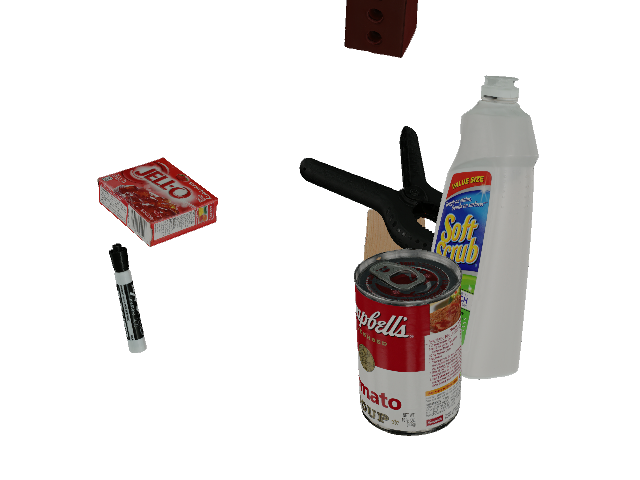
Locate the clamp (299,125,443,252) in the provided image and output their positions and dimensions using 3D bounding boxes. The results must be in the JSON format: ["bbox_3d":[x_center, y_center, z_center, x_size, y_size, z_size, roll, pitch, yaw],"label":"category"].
[{"bbox_3d":[0.086,-0.040,1.159,0.164,0.210,0.036,-15,-37,-29],"label":"clamp"}]

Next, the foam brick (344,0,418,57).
[{"bbox_3d":[0.052,-0.201,0.893,0.053,0.078,0.051,13,47,12],"label":"foam brick"}]

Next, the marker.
[{"bbox_3d":[-0.205,0.061,1.135,0.020,0.121,0.020,-8,18,2],"label":"marker"}]

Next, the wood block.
[{"bbox_3d":[0.109,0.036,1.582,0.091,0.090,0.206,5,24,2],"label":"wood block"}]

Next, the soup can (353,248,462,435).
[{"bbox_3d":[0.057,0.065,0.689,0.068,0.102,0.068,-3,27,1],"label":"soup can"}]

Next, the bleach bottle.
[{"bbox_3d":[0.136,-0.015,0.914,0.068,0.251,0.103,-4,15,-29],"label":"bleach bottle"}]

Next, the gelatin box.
[{"bbox_3d":[-0.148,-0.037,0.967,0.073,0.030,0.089,-22,44,-35],"label":"gelatin box"}]
